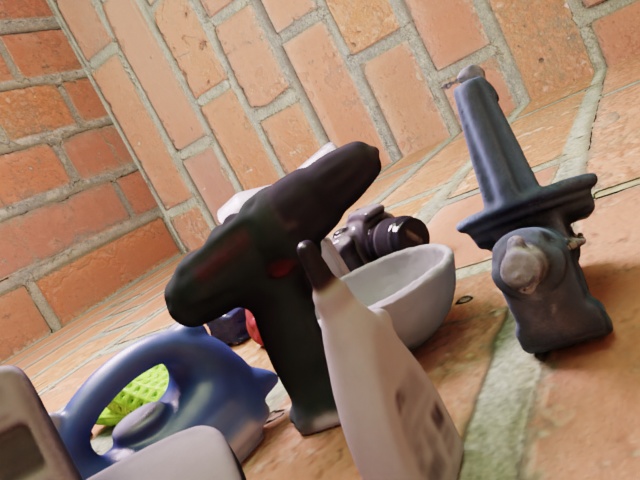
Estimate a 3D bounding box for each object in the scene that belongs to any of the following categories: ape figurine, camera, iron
[{"bbox_3d":[-0.076,0.097,0.801,0.076,0.092,0.078,-19,12,42],"label":"ape figurine"},{"bbox_3d":[0.085,0.002,0.856,0.143,0.101,0.136,-31,10,-27],"label":"camera"},{"bbox_3d":[-0.159,0.164,0.494,0.118,0.141,0.259,-19,12,41],"label":"iron"}]

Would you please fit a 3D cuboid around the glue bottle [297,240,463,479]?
[{"bbox_3d":[0.030,0.077,0.337,0.037,0.173,0.078,-21,11,33],"label":"glue bottle"}]

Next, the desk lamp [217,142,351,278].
[{"bbox_3d":[0.006,0.003,0.707,0.203,0.213,0.118,-26,9,6],"label":"desk lamp"}]

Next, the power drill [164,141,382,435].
[{"bbox_3d":[-0.014,0.052,0.495,0.229,0.208,0.076,-24,9,18],"label":"power drill"}]

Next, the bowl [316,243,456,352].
[{"bbox_3d":[0.068,0.072,0.576,0.167,0.075,0.167,-26,9,5],"label":"bowl"}]

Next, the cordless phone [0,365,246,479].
[{"bbox_3d":[-0.135,0.149,0.361,0.147,0.185,0.094,-28,9,-7],"label":"cordless phone"}]

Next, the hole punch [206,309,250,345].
[{"bbox_3d":[-0.142,0.111,0.921,0.100,0.091,0.109,-20,11,36],"label":"hole punch"}]

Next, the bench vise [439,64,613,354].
[{"bbox_3d":[0.165,-0.038,0.455,0.121,0.220,0.207,-25,9,9],"label":"bench vise"}]
